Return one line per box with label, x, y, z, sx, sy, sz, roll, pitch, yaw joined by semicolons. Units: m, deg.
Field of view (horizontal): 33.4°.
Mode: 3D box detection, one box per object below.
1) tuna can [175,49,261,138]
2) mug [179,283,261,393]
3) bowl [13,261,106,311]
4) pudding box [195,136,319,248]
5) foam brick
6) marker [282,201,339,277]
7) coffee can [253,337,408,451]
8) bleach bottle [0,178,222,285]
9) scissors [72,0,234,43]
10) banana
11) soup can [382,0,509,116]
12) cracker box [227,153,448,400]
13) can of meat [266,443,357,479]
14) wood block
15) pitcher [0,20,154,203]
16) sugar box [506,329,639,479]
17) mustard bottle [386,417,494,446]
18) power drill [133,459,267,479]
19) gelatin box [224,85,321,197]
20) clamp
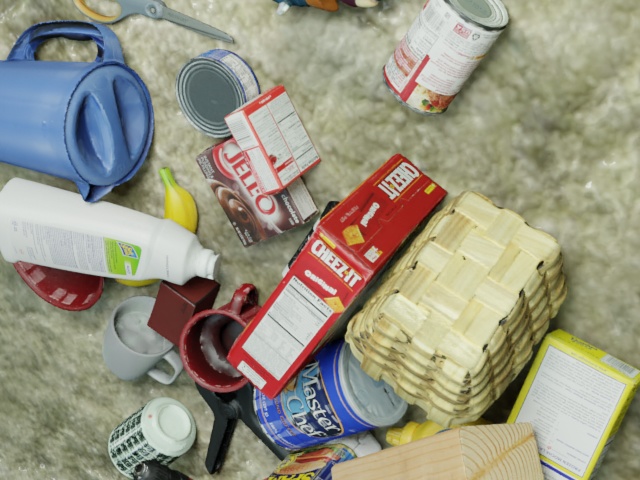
tuna can;-0.103;-0.149;1.083;0.086;0.033;0.086;17;124;26
mug;-0.095;0.103;1.185;0.093;0.081;0.117;18;104;15
bowl;-0.309;0.004;1.298;0.162;0.055;0.162;17;124;26
pudding box;-0.065;-0.058;1.108;0.090;0.039;0.113;-22;103;40
foam brick;-0.159;0.076;1.241;0.053;0.051;0.078;35;131;11
marker;-0.007;0.001;1.116;0.020;0.020;0.121;41;131;7
coffee can;0.012;0.162;1.142;0.141;0.102;0.103;-25;101;41
bleach bottle;-0.230;0.005;1.176;0.251;0.068;0.102;14;140;11
scissors;-0.175;-0.254;1.082;0.202;0.016;0.096;11;122;28
banana;-0.183;0.002;1.228;0.070;0.037;0.198;50;133;19
soup can;0.106;-0.165;0.910;0.068;0.068;0.102;41;131;7
cracker box;0.013;0.034;1.026;0.072;0.164;0.214;40;131;5
can of meat;-0.013;0.269;1.159;0.102;0.083;0.057;-16;106;39
wood block;0.108;0.239;1.016;0.207;0.090;0.090;-32;61;51
pitcher;-0.311;-0.148;1.172;0.243;0.149;0.145;11;143;32
sugar box;0.225;0.184;1.008;0.093;0.048;0.176;29;110;26
mustard bottle;0.157;0.228;1.111;0.192;0.058;0.096;12;113;29
power drill;-0.117;0.322;1.314;0.188;0.057;0.184;-5;145;36
gelatin box;-0.046;-0.098;1.049;0.030;0.073;0.089;-15;108;40
clamp;-0.091;0.202;1.278;0.165;0.036;0.210;2;115;32
